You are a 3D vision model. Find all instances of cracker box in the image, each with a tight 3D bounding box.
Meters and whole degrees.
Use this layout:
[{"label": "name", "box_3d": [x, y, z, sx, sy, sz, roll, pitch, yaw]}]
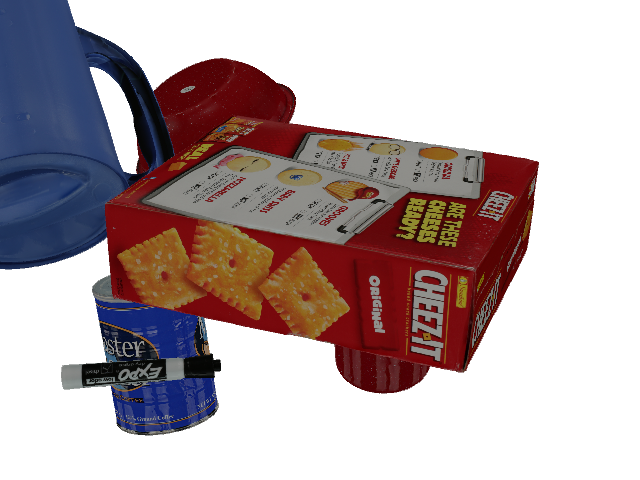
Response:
[{"label": "cracker box", "box_3d": [0.006, -0.006, 0.637, 0.214, 0.072, 0.164, 11, 28, 19]}]

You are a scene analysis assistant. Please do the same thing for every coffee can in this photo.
[{"label": "coffee can", "box_3d": [-0.159, 0.104, 1.039, 0.103, 0.140, 0.103, -7, 14, 1]}]

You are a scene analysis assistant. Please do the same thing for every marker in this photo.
[{"label": "marker", "box_3d": [-0.137, 0.101, 0.821, 0.121, 0.020, 0.020, -4, 0, -4]}]

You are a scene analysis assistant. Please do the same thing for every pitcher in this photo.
[{"label": "pitcher", "box_3d": [-0.212, -0.112, 0.755, 0.145, 0.243, 0.149, -28, -29, 16]}]

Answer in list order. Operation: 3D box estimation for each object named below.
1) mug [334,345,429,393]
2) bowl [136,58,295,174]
[{"label": "mug", "box_3d": [0.063, 0.069, 0.888, 0.117, 0.081, 0.093, -15, 37, -19]}, {"label": "bowl", "box_3d": [-0.106, -0.116, 0.962, 0.162, 0.055, 0.162, -20, 33, 13]}]
